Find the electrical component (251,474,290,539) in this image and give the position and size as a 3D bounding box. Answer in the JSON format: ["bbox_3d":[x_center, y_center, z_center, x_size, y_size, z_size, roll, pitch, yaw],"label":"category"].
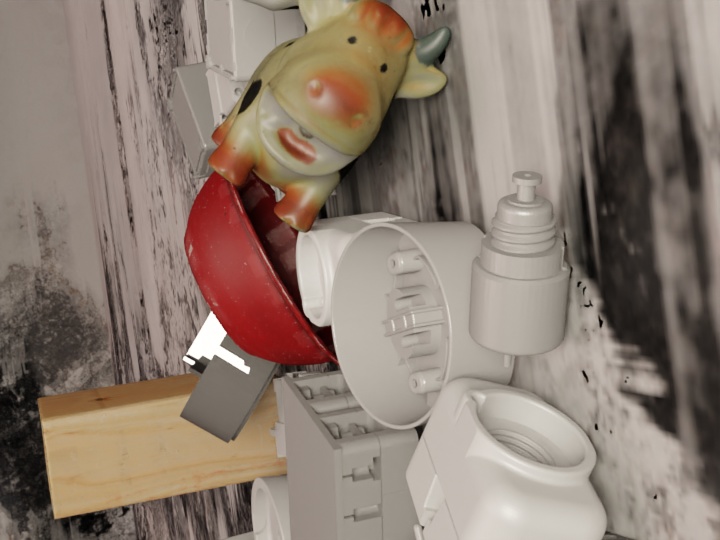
[{"bbox_3d":[-0.039,0.204,0.807,0.108,0.060,0.108,172,90,-72],"label":"electrical component"}]

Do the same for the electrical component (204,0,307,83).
[{"bbox_3d":[-0.073,-0.169,0.751,0.096,0.061,0.061,-141,46,-64],"label":"electrical component"}]

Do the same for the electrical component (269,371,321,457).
[{"bbox_3d":[-0.039,0.107,0.801,0.081,0.042,0.063,164,101,-71],"label":"electrical component"}]

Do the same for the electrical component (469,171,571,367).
[{"bbox_3d":[0.066,-0.001,0.440,0.040,0.040,0.078,-133,39,-60],"label":"electrical component"}]

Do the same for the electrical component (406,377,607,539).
[{"bbox_3d":[0.060,0.089,0.445,0.095,0.054,0.059,-108,36,-61],"label":"electrical component"}]

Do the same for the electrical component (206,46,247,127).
[{"bbox_3d":[-0.093,-0.145,0.852,0.064,0.042,0.081,155,106,-69],"label":"electrical component"}]

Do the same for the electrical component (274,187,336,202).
[{"bbox_3d":[-0.037,-0.088,0.711,0.064,0.042,0.081,172,90,-70],"label":"electrical component"}]

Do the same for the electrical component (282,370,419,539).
[{"bbox_3d":[-0.002,0.168,0.681,0.105,0.060,0.186,-139,44,-63],"label":"electrical component"}]

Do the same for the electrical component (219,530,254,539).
[{"bbox_3d":[-0.109,0.280,0.968,0.078,0.113,0.057,103,149,-48],"label":"electrical component"}]

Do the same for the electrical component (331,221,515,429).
[{"bbox_3d":[0.031,0.024,0.518,0.099,0.064,0.099,172,90,-72],"label":"electrical component"}]

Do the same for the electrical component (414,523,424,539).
[{"bbox_3d":[0.041,0.168,0.565,0.138,0.052,0.073,123,136,-63],"label":"electrical component"}]

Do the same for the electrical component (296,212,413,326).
[{"bbox_3d":[0.000,0.000,0.607,0.095,0.059,0.053,-156,60,-69],"label":"electrical component"}]

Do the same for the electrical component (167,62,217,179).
[{"bbox_3d":[-0.121,-0.125,0.924,0.061,0.061,0.096,125,126,-64],"label":"electrical component"}]
